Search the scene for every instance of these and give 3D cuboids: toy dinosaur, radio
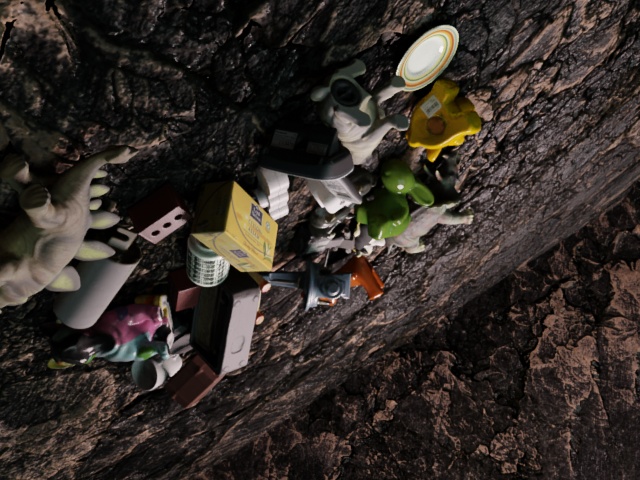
[{"bbox_3d":[0.243,-0.053,1.391,0.192,0.131,0.404,9,142,-34],"label":"toy dinosaur"},{"bbox_3d":[-0.200,0.159,1.113,0.073,0.131,0.229,-15,130,-39],"label":"radio"},{"bbox_3d":[-0.400,0.024,0.722,0.471,0.105,0.198,-36,160,15],"label":"toy dinosaur"}]

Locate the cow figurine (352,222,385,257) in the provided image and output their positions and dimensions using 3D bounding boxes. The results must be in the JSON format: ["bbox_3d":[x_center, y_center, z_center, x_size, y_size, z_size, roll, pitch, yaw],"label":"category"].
[{"bbox_3d":[0.115,-0.008,1.352,0.098,0.068,0.167,-20,152,-30],"label":"cow figurine"}]

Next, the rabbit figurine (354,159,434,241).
[{"bbox_3d":[0.171,-0.096,1.191,0.159,0.121,0.170,-1,124,-18],"label":"rabbit figurine"}]

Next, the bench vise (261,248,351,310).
[{"bbox_3d":[-0.040,0.097,1.269,0.241,0.128,0.224,5,-169,-7],"label":"bench vise"}]

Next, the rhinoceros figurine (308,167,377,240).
[{"bbox_3d":[0.037,-0.078,1.133,0.190,0.073,0.112,-49,163,26],"label":"rhinoceros figurine"}]

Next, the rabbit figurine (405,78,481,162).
[{"bbox_3d":[0.253,-0.231,1.071,0.173,0.122,0.162,-35,167,-50],"label":"rabbit figurine"}]

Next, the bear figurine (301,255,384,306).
[{"bbox_3d":[0.057,0.127,1.429,0.196,0.132,0.120,-33,-178,9],"label":"bear figurine"}]

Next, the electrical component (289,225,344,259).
[{"bbox_3d":[-0.003,-0.004,1.237,0.119,0.048,0.074,-15,150,-37],"label":"electrical component"}]

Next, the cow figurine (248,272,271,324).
[{"bbox_3d":[-0.185,0.139,1.210,0.085,0.127,0.194,-17,136,-36],"label":"cow figurine"}]

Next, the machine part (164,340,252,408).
[{"bbox_3d":[-0.271,0.302,1.320,0.201,0.087,0.201,-44,180,28],"label":"machine part"}]

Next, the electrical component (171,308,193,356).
[{"bbox_3d":[-0.314,0.208,1.225,0.115,0.058,0.134,-39,156,5],"label":"electrical component"}]

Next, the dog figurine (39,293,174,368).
[{"bbox_3d":[-0.393,0.172,0.998,0.219,0.108,0.192,-7,-170,-10],"label":"dog figurine"}]

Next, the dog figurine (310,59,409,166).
[{"bbox_3d":[0.040,-0.193,0.902,0.172,0.121,0.190,17,155,-17],"label":"dog figurine"}]

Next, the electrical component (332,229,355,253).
[{"bbox_3d":[0.052,0.001,1.309,0.063,0.021,0.094,8,149,10],"label":"electrical component"}]

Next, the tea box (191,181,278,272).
[{"bbox_3d":[-0.142,-0.019,0.925,0.068,0.098,0.169,-4,156,23],"label":"tea box"}]

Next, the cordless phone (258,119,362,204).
[{"bbox_3d":[-0.005,-0.115,0.907,0.184,0.147,0.088,43,65,-62],"label":"cordless phone"}]

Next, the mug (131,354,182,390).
[{"bbox_3d":[-0.379,0.295,1.287,0.109,0.081,0.107,-49,166,19],"label":"mug"}]

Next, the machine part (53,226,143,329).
[{"bbox_3d":[-0.363,0.066,0.872,0.243,0.079,0.079,-47,153,25],"label":"machine part"}]
